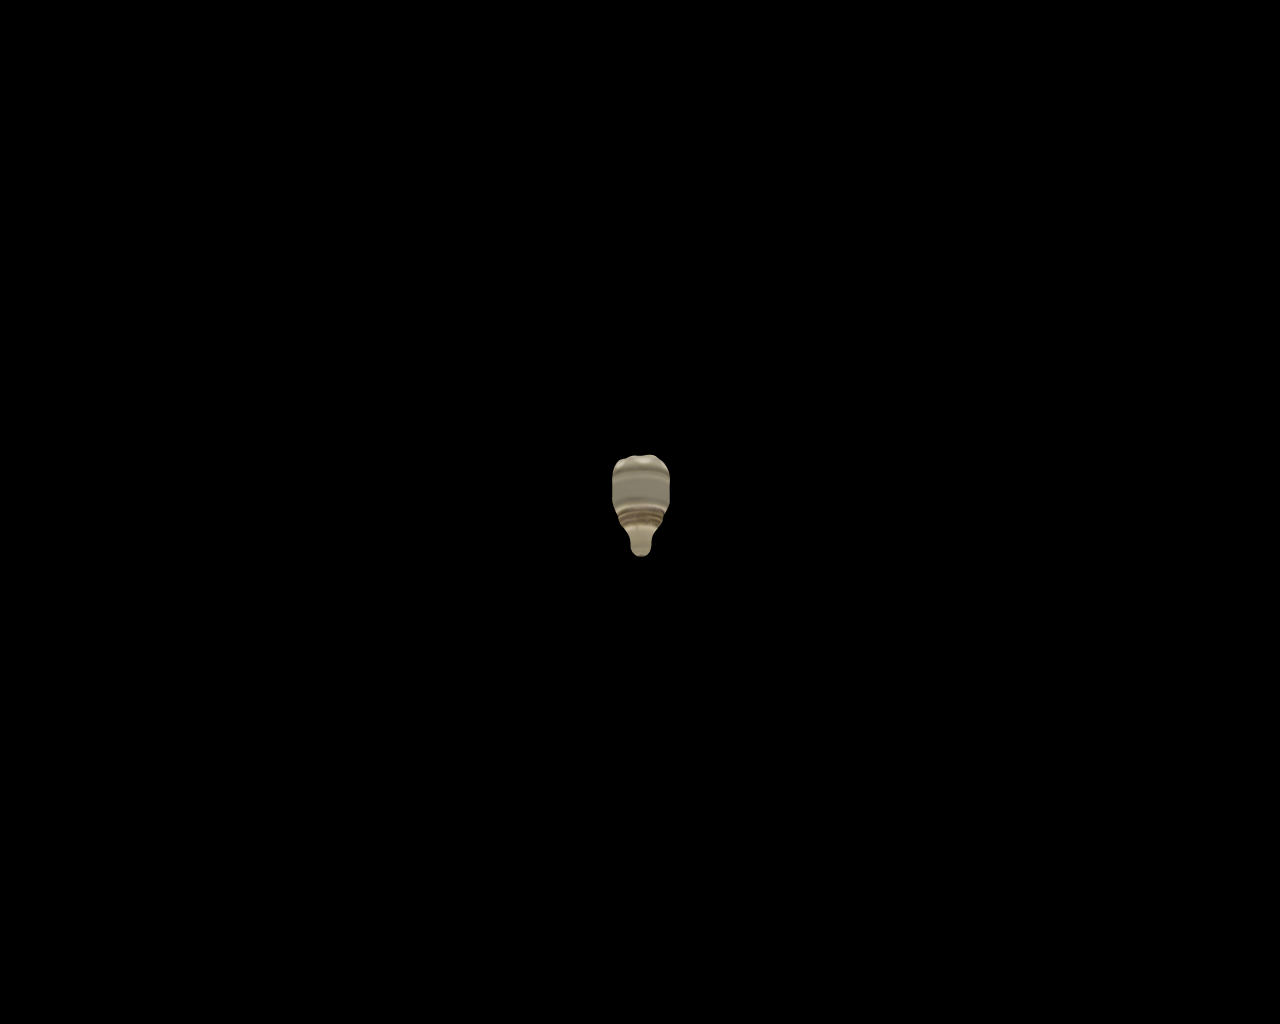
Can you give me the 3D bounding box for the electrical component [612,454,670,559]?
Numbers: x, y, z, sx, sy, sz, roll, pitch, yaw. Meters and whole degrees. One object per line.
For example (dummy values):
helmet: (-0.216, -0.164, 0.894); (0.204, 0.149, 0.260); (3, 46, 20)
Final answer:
electrical component: (0.001, -0.003, 0.650); (0.035, 0.061, 0.035); (0, -15, 0)
